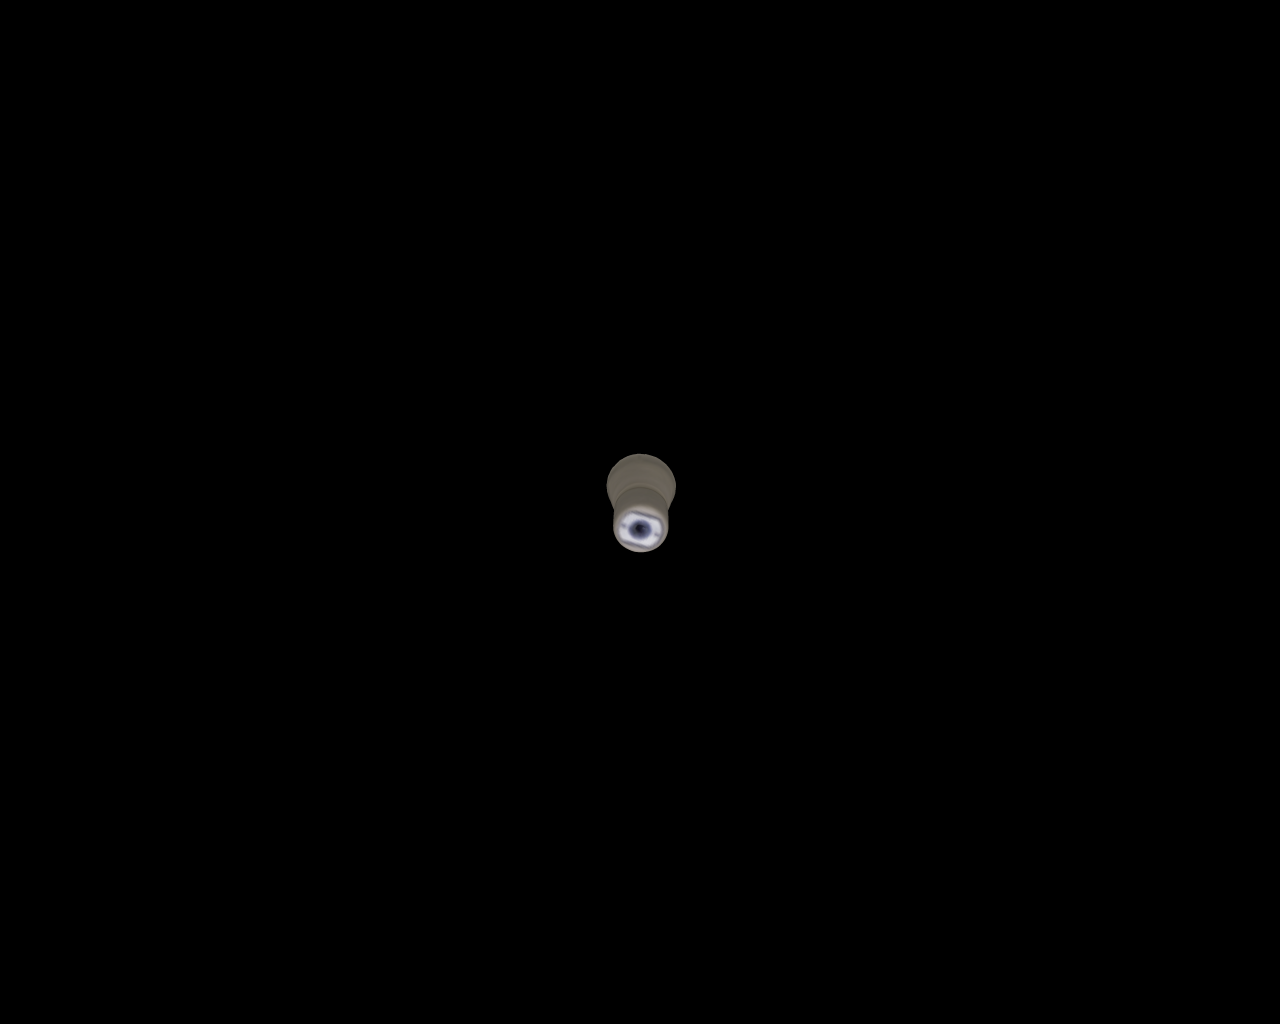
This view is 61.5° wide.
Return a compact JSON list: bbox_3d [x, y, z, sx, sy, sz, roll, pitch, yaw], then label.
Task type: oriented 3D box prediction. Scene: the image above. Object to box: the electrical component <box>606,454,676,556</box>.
[{"bbox_3d":[0.001,-0.003,0.650,0.044,0.044,0.065,0,27,0],"label":"electrical component"}]
